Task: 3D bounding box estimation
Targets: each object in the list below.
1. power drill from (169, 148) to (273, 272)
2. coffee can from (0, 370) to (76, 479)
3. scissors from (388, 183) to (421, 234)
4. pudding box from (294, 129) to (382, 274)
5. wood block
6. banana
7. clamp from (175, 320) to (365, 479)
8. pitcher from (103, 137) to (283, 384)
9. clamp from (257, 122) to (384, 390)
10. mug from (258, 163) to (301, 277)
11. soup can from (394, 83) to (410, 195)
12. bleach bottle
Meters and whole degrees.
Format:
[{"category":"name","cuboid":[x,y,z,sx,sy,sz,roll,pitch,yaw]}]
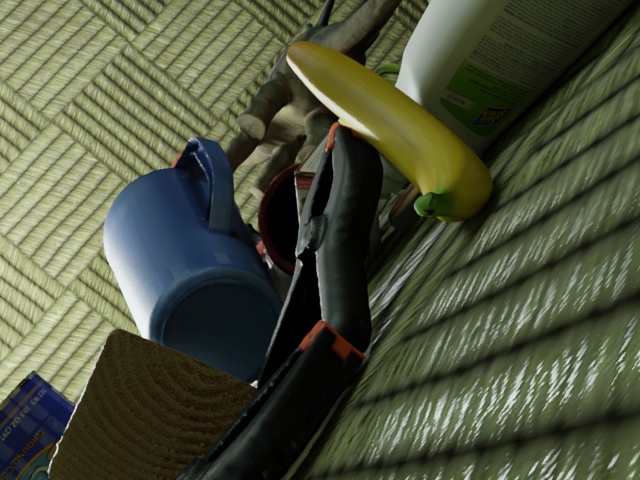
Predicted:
[{"category":"power drill","cuboid":[-0.086,-0.018,1.144,0.185,0.188,0.057,-51,-12,31]},{"category":"coffee can","cuboid":[-0.197,0.182,0.810,0.103,0.140,0.103,-50,4,4]},{"category":"scissors","cuboid":[0.108,-0.080,0.753,0.201,0.016,0.096,-51,4,-17]},{"category":"pudding box","cuboid":[0.015,-0.022,0.744,0.113,0.039,0.090,-62,-32,-67]},{"category":"wood block","cuboid":[-0.107,0.114,0.678,0.206,0.090,0.091,150,144,-79]},{"category":"banana","cuboid":[0.043,-0.060,0.586,0.037,0.069,0.198,-52,37,11]},{"category":"clamp","cuboid":[-0.057,0.127,0.498,0.209,0.036,0.165,-50,4,-23]},{"category":"pitcher","cuboid":[-0.105,0.022,0.903,0.145,0.149,0.243,-32,25,-4]},{"category":"clamp","cuboid":[0.002,0.013,0.617,0.120,0.039,0.171,-43,28,47]},{"category":"mug","cuboid":[-0.006,0.001,0.859,0.081,0.093,0.117,122,152,-81]},{"category":"soup can","cuboid":[0.078,-0.092,0.829,0.102,0.068,0.069,-53,4,-36]},{"category":"bleach bottle","cuboid":[0.097,-0.118,0.625,0.251,0.102,0.068,-49,35,33]}]
